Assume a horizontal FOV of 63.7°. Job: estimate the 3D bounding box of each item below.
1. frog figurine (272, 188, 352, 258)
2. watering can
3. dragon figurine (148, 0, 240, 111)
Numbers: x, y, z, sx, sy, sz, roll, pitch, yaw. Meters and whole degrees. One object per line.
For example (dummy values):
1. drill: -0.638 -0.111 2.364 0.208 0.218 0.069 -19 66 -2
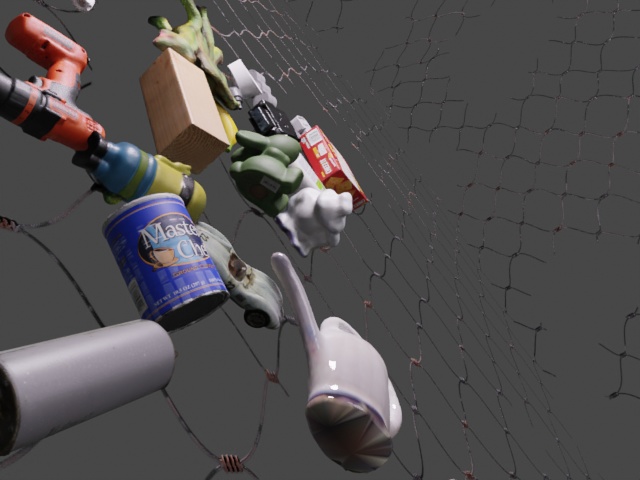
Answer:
1. frog figurine: 0.003 -0.053 1.054 0.122 0.158 0.140 19 39 -57
2. watering can: 0.021 0.192 0.774 0.344 0.103 0.229 50 22 -19
3. dragon figurine: -0.251 -0.385 1.134 0.244 0.121 0.410 64 12 8
